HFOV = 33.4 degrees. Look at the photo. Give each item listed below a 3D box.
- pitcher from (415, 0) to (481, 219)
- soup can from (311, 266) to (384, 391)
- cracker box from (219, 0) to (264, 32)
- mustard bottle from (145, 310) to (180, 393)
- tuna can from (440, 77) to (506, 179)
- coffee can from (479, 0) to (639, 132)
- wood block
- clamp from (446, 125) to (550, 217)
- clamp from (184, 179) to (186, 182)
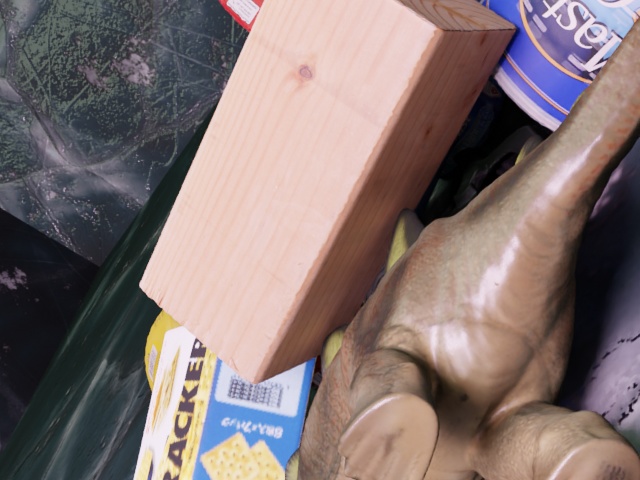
[{"bbox_3d":[0.041,-0.105,0.687,0.149,0.145,0.243,-18,-40,-35],"label":"pitcher"},{"bbox_3d":[0.030,0.053,0.661,0.102,0.068,0.068,-36,25,56],"label":"soup can"},{"bbox_3d":[0.049,-0.220,0.759,0.072,0.163,0.214,46,109,37],"label":"cracker box"},{"bbox_3d":[-0.118,0.142,0.962,0.192,0.058,0.096,-124,43,-62],"label":"mustard bottle"},{"bbox_3d":[0.101,-0.089,0.803,0.086,0.033,0.086,-53,14,19],"label":"tuna can"},{"bbox_3d":[0.159,-0.130,0.533,0.141,0.102,0.102,-46,17,40],"label":"coffee can"},{"bbox_3d":[-0.001,-0.040,0.547,0.090,0.091,0.206,-18,-39,-56],"label":"wood block"},{"bbox_3d":[0.104,-0.032,0.654,0.172,0.039,0.120,-37,27,59],"label":"clamp"},{"bbox_3d":[-0.005,-0.056,0.997,0.210,0.164,0.036,-6,84,49],"label":"clamp"}]
